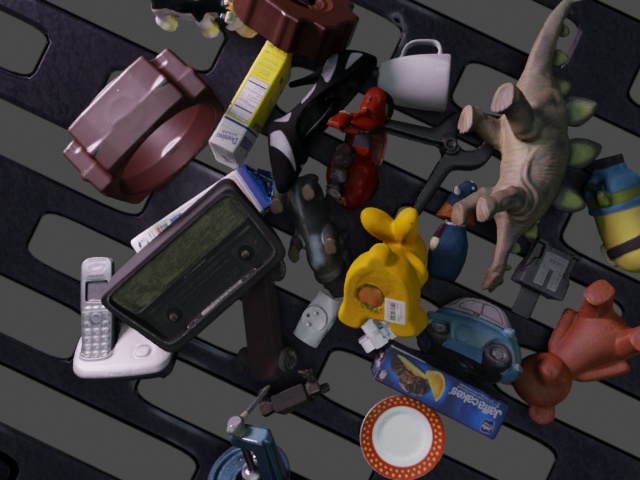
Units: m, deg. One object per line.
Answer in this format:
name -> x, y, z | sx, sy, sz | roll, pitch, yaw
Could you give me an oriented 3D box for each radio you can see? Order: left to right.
radio -> -0.167, 0.037, 0.733 | 0.229, 0.073, 0.131 | -40, 112, 4

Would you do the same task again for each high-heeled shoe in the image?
high-heeled shoe -> 0.010, -0.174, 0.775 | 0.145, 0.086, 0.249 | -7, 59, 19

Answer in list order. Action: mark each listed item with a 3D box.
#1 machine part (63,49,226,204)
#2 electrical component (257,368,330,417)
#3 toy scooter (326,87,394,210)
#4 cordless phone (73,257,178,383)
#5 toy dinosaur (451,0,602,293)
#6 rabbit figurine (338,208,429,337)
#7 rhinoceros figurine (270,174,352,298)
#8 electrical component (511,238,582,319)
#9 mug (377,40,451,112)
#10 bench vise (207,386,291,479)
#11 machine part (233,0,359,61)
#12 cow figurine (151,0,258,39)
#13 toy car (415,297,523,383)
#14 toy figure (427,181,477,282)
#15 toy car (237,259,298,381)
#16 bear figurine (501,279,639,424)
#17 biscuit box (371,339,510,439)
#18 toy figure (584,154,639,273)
machine part -> -0.236, -0.151, 0.744 | 0.201, 0.201, 0.087 | -44, 87, 0
electrical component -> -0.042, 0.228, 0.802 | 0.102, 0.078, 0.045 | -26, 69, 5
toy scooter -> 0.048, -0.128, 0.762 | 0.075, 0.135, 0.183 | 21, 106, 21
cordless phone -> -0.287, 0.114, 0.801 | 0.147, 0.088, 0.184 | -5, 85, 0
toy dinosaur -> 0.305, -0.151, 0.777 | 0.198, 0.105, 0.471 | 9, 94, -25
rabbit figurine -> 0.099, 0.031, 0.762 | 0.122, 0.173, 0.162 | 0, 111, 31
rhinoceros figurine -> -0.002, -0.002, 0.790 | 0.073, 0.112, 0.190 | -23, 96, 17
electrical component -> 0.334, 0.062, 0.819 | 0.075, 0.048, 0.119 | 29, 87, 1
mug -> 0.141, -0.249, 0.809 | 0.107, 0.081, 0.109 | 3, 88, 9
bench vise -> -0.068, 0.332, 0.748 | 0.224, 0.129, 0.240 | 6, 126, 25
machine part -> -0.031, -0.330, 0.770 | 0.179, 0.179, 0.056 | 31, 133, 0
cow figurine -> -0.171, -0.353, 0.800 | 0.167, 0.098, 0.068 | 9, 83, 0
toy car -> 0.226, 0.140, 0.798 | 0.162, 0.109, 0.103 | 25, 65, 14
toy figure -> 0.201, -0.016, 0.815 | 0.058, 0.064, 0.154 | 12, 83, 37
toy car -> -0.086, 0.110, 0.809 | 0.089, 0.053, 0.202 | -8, 87, 29
bear figurine -> 0.363, 0.168, 0.782 | 0.196, 0.131, 0.120 | -31, 61, -5
biscuit box -> 0.179, 0.220, 0.808 | 0.203, 0.063, 0.059 | 26, 91, 1
toy figure -> 0.450, -0.038, 0.800 | 0.082, 0.089, 0.180 | -16, 92, 5
